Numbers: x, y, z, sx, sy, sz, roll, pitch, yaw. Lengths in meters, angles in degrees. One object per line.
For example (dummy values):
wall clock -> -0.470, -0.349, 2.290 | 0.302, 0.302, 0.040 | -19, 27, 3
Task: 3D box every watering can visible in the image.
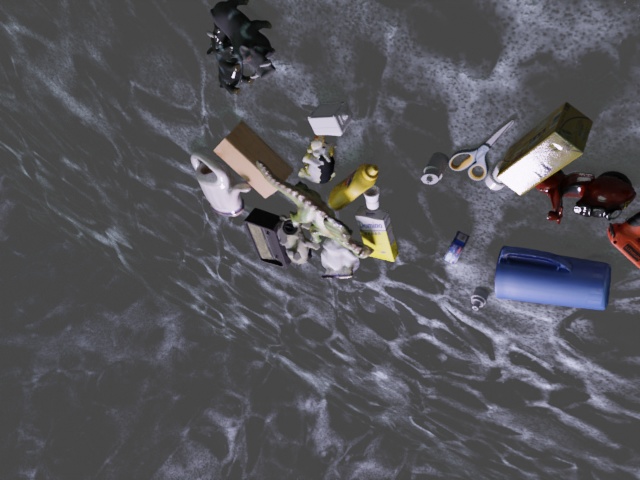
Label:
watering can -> -0.304, -0.163, 1.647 | 0.352, 0.105, 0.219 | 35, 154, 39

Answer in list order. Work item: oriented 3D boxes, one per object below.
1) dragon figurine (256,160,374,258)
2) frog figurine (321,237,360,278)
dragon figurine -> 0.004, -0.071, 1.411 | 0.405, 0.123, 0.244 | 40, 171, -33
frog figurine -> 0.059, 0.037, 1.651 | 0.137, 0.123, 0.159 | 2, 101, 53
